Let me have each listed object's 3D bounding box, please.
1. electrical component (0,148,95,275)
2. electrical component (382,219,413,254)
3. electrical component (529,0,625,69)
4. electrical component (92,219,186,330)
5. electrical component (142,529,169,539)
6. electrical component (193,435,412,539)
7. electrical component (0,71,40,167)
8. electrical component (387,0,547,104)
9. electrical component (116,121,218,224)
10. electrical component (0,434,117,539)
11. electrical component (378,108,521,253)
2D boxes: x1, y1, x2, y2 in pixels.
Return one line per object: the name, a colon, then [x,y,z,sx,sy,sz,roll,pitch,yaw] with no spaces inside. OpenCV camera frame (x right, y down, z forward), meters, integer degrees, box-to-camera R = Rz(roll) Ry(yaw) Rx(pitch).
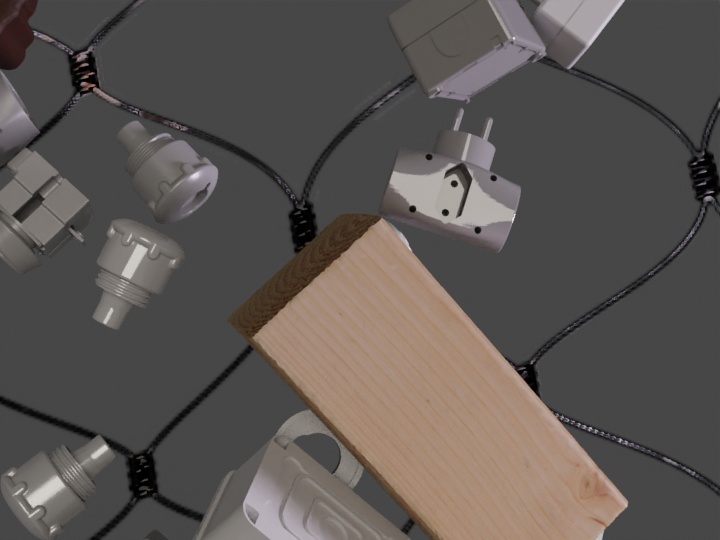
electrical component: [-0.193,-0.031,0.631,0.066,0.048,0.055,42,74,3]
electrical component: [0.000,0.000,0.642,0.065,0.044,0.044,-36,86,-12]
electrical component: [0.124,-0.179,0.671,0.077,0.047,0.065,38,81,1]
electrical component: [-0.135,0.004,0.631,0.048,0.048,0.062,27,88,0]
electrical component: [-0.118,0.204,0.602,0.076,0.047,0.083,41,82,2]
electrical component: [-0.031,0.157,0.585,0.113,0.078,0.057,41,117,-10]
electrical component: [-0.235,-0.085,0.619,0.077,0.079,0.043,-32,76,-7]
electrical component: [0.065,-0.142,0.643,0.062,0.096,0.061,-30,84,22]
electrical component: [-0.119,-0.062,0.641,0.048,0.048,0.062,-42,80,-8]
electrical component: [-0.169,0.120,0.613,0.062,0.048,0.048,-38,86,-15]
electrical component: [0.059,-0.059,0.652,0.077,0.043,0.079,18,81,-1]
